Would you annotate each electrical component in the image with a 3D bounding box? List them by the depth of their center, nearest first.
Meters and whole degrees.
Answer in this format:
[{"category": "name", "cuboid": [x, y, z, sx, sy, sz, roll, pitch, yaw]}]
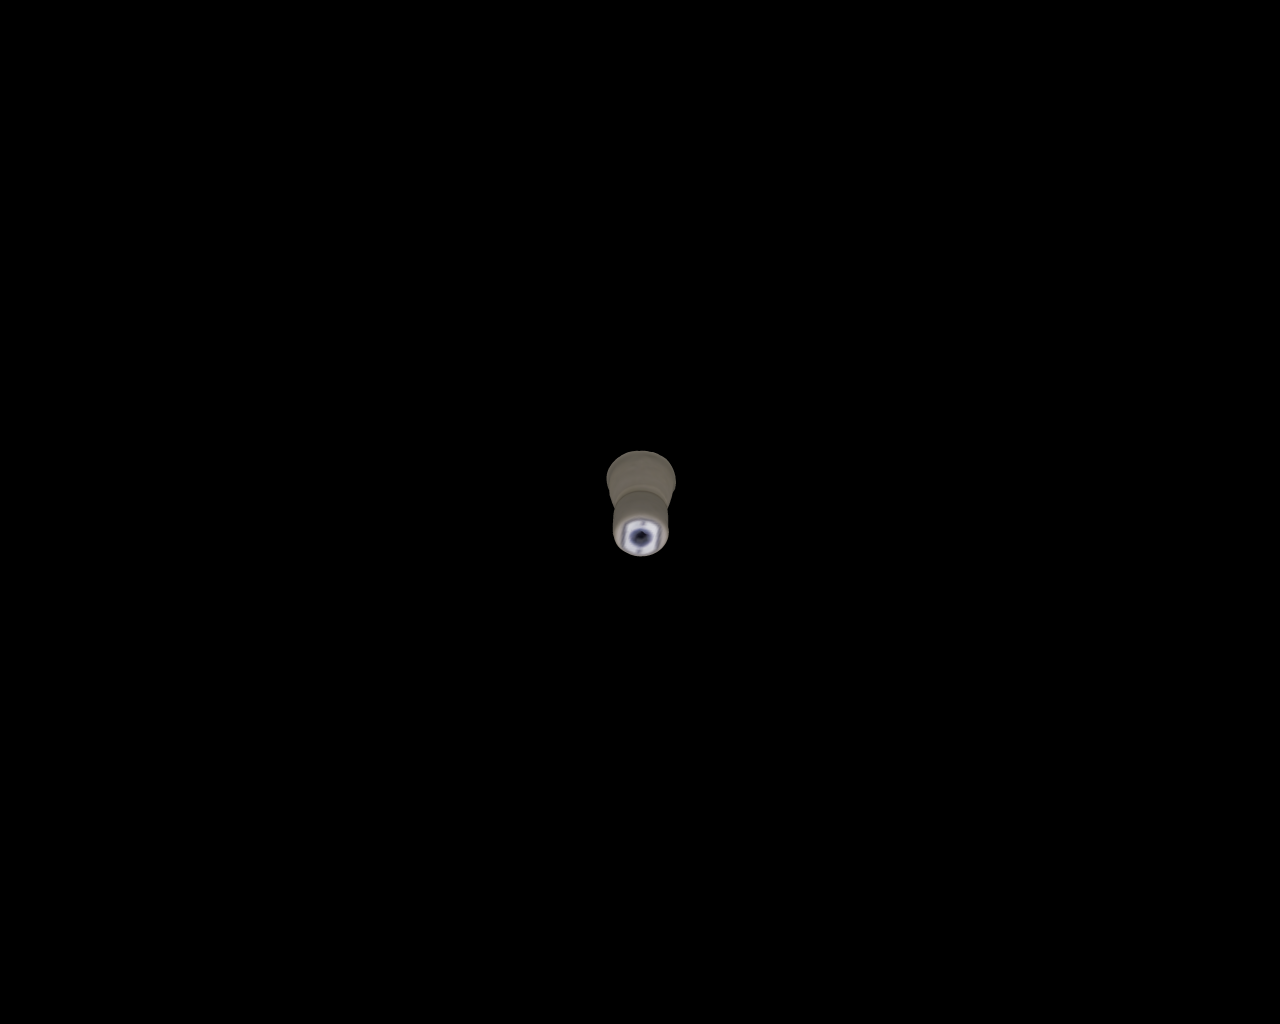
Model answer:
[{"category": "electrical component", "cuboid": [0.001, -0.003, 0.650, 0.044, 0.044, 0.065, 0, 36, 0]}]
